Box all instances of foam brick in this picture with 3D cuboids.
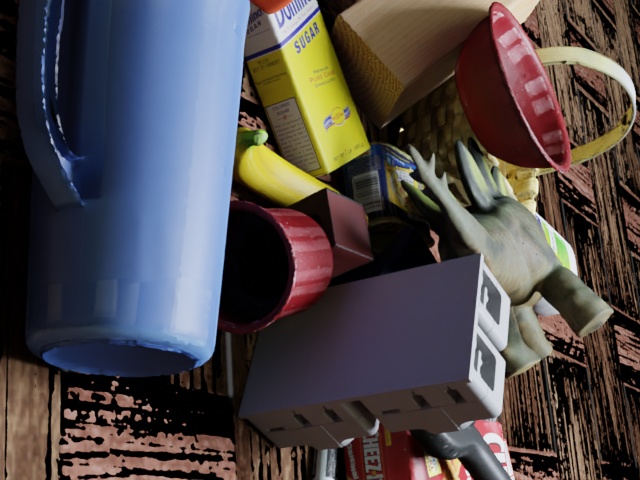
[{"bbox_3d":[-0.006,0.001,0.845,0.051,0.078,0.053,20,52,-47],"label":"foam brick"}]

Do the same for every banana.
[{"bbox_3d":[-0.029,-0.046,0.848,0.037,0.070,0.197,-63,148,-3],"label":"banana"}]

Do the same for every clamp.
[{"bbox_3d":[0.111,0.140,0.899,0.209,0.036,0.164,39,31,-39],"label":"clamp"}]

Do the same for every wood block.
[{"bbox_3d":[0.110,-0.209,1.006,0.205,0.090,0.091,-38,81,-22],"label":"wood block"}]

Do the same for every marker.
[{"bbox_3d":[0.006,0.152,0.867,0.020,0.020,0.121,41,44,-45],"label":"marker"}]

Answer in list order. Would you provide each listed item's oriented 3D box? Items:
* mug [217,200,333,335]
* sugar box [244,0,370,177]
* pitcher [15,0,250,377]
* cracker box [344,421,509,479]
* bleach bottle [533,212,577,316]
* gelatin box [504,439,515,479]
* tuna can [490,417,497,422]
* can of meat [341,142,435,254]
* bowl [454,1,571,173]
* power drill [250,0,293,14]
[{"bbox_3d":[-0.050,0.010,0.778,0.117,0.093,0.081,44,18,17],"label":"mug"},{"bbox_3d":[-0.019,-0.146,0.926,0.093,0.048,0.176,-37,110,-58],"label":"sugar box"},{"bbox_3d":[-0.118,-0.048,0.639,0.149,0.145,0.243,8,70,-21],"label":"pitcher"},{"bbox_3d":[0.106,0.242,0.944,0.213,0.072,0.164,18,62,-56],"label":"cracker box"},{"bbox_3d":[0.225,-0.003,1.263,0.250,0.068,0.102,36,46,-45],"label":"bleach bottle"},{"bbox_3d":[0.171,0.250,1.093,0.089,0.030,0.073,-5,80,-60],"label":"gelatin box"},{"bbox_3d":[0.149,0.157,1.092,0.086,0.034,0.086,31,52,-51],"label":"tuna can"},{"bbox_3d":[0.062,-0.038,1.007,0.102,0.058,0.084,23,56,-55],"label":"can of meat"},{"bbox_3d":[0.164,-0.125,0.942,0.162,0.055,0.162,44,35,-41],"label":"bowl"},{"bbox_3d":[-0.031,-0.261,0.883,0.184,0.057,0.187,36,36,-14],"label":"power drill"}]
